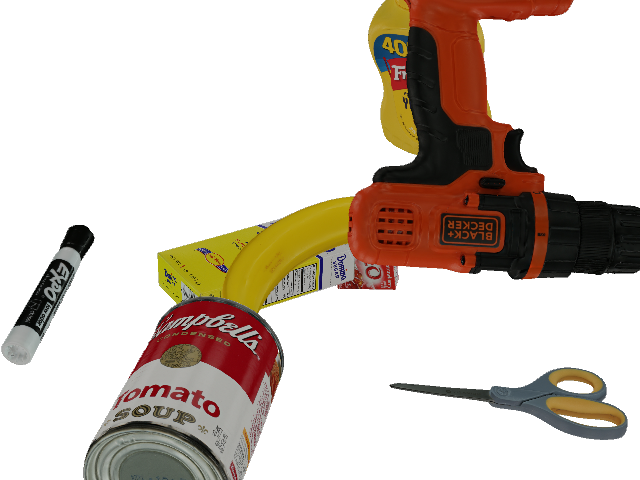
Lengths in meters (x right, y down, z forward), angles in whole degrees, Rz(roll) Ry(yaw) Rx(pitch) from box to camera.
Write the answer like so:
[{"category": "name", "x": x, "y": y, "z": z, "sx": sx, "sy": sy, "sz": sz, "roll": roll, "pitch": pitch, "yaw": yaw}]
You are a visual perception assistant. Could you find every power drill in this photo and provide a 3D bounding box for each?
[{"category": "power drill", "x": 0.111, "y": -0.071, "z": 0.618, "sx": 0.184, "sy": 0.187, "sz": 0.057, "roll": 3, "pitch": -1, "yaw": -5}]

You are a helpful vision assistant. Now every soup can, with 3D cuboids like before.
[{"category": "soup can", "x": -0.061, "y": 0.081, "z": 0.494, "sx": 0.068, "sy": 0.068, "sz": 0.102, "roll": 0, "pitch": 29, "yaw": 12}]

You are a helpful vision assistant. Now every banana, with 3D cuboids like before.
[{"category": "banana", "x": -0.010, "y": 0.010, "z": 0.814, "sx": 0.197, "sy": 0.069, "sz": 0.037, "roll": -38, "pitch": -10, "yaw": -30}]

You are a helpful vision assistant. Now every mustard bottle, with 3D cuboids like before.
[{"category": "mustard bottle", "x": 0.090, "y": -0.154, "z": 0.892, "sx": 0.096, "sy": 0.058, "sz": 0.191, "roll": 14, "pitch": -36, "yaw": 24}]

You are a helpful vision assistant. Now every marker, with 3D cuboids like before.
[{"category": "marker", "x": -0.169, "y": 0.030, "z": 0.673, "sx": 0.020, "sy": 0.020, "sz": 0.121, "roll": 0, "pitch": 38, "yaw": 12}]

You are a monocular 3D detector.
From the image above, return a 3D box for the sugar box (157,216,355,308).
[{"category": "sugar box", "x": -0.062, "y": 0.025, "z": 1.057, "sx": 0.175, "sy": 0.048, "sz": 0.093, "roll": -19, "pitch": 36, "yaw": -28}]

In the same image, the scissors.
[{"category": "scissors", "x": 0.168, "y": 0.129, "z": 0.936, "sx": 0.202, "sy": 0.016, "sz": 0.096, "roll": 14, "pitch": 29, "yaw": 12}]

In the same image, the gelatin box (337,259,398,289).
[{"category": "gelatin box", "x": 0.054, "y": 0.016, "z": 1.290, "sx": 0.073, "sy": 0.089, "sz": 0.030, "roll": 0, "pitch": 29, "yaw": 15}]
